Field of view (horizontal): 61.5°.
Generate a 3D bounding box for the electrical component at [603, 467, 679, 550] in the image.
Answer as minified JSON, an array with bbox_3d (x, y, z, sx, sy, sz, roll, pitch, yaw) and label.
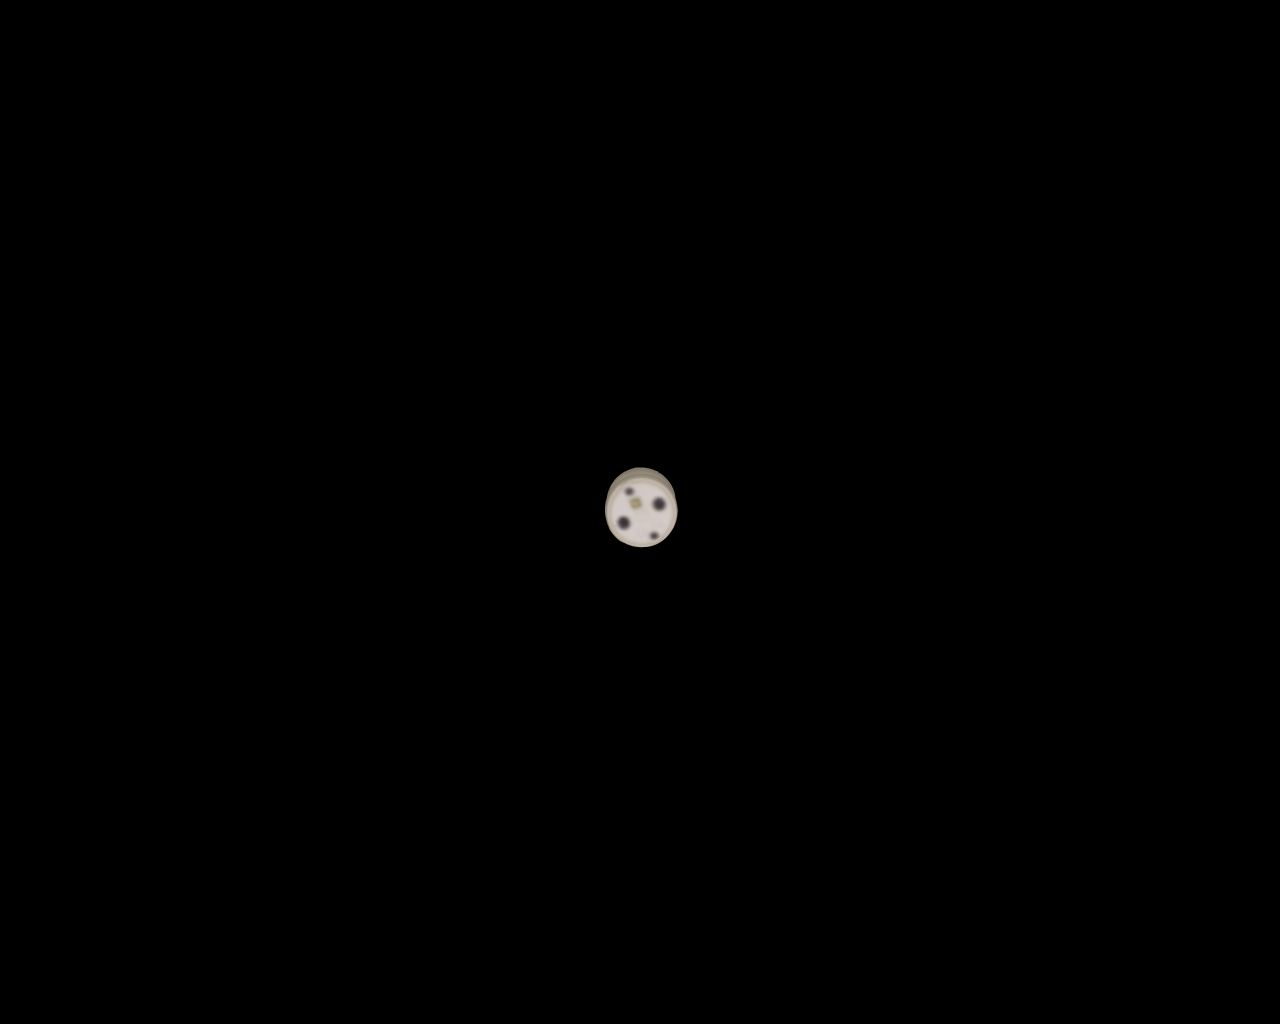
[{"bbox_3d":[0.001,-0.003,0.650,0.045,0.044,0.055,0,8,0],"label":"electrical component"}]
